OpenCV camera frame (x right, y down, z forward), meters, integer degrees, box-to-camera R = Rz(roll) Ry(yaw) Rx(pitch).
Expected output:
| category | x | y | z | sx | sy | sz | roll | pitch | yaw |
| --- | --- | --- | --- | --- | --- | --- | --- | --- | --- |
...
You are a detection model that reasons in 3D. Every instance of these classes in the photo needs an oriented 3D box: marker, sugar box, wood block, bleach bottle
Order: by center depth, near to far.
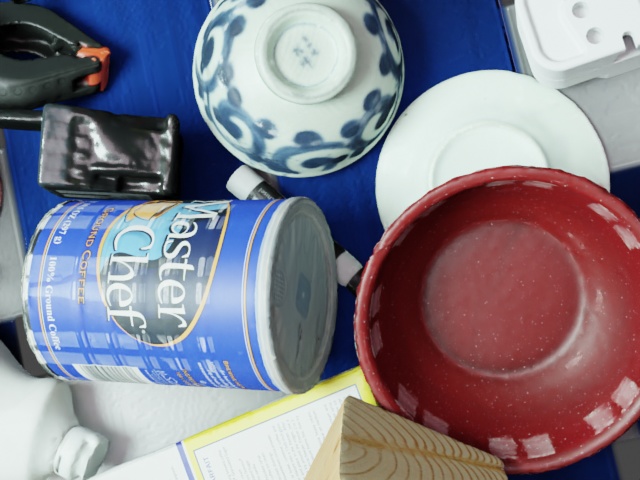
| category | x | y | z | sx | sy | sz | roll | pitch | yaw |
| --- | --- | --- | --- | --- | --- | --- | --- | --- | --- |
| wood block | 0.009 | 0.196 | 0.529 | 0.091 | 0.090 | 0.206 | 23 | 107 | -4 |
| sugar box | -0.035 | 0.144 | 0.598 | 0.176 | 0.048 | 0.093 | -23 | 84 | 13 |
| marker | -0.004 | 0.001 | 0.614 | 0.121 | 0.020 | 0.020 | 40 | 95 | 12 |
| bleach bottle | -0.240 | 0.073 | 0.639 | 0.251 | 0.068 | 0.102 | 22 | 99 | 11 |

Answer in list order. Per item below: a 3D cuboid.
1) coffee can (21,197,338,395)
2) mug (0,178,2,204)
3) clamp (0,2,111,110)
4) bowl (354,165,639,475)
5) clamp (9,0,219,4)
| category | x | y | z | sx | sy | sz | roll | pitch | yaw |
| --- | --- | --- | --- | --- | --- | --- | --- | --- | --- |
| coffee can | -0.072 | 0.028 | 0.576 | 0.140 | 0.102 | 0.103 | 0 | 86 | 20 |
| mug | -0.247 | -0.021 | 0.637 | 0.093 | 0.081 | 0.117 | -30 | 80 | 9 |
| clamp | -0.214 | -0.108 | 0.628 | 0.171 | 0.039 | 0.120 | 14 | 57 | 0 |
| bowl | 0.099 | 0.038 | 0.558 | 0.162 | 0.055 | 0.162 | 1 | 101 | 2 |
| clamp | -0.088 | -0.206 | 0.633 | 0.164 | 0.036 | 0.210 | 15 | 89 | 2 |
